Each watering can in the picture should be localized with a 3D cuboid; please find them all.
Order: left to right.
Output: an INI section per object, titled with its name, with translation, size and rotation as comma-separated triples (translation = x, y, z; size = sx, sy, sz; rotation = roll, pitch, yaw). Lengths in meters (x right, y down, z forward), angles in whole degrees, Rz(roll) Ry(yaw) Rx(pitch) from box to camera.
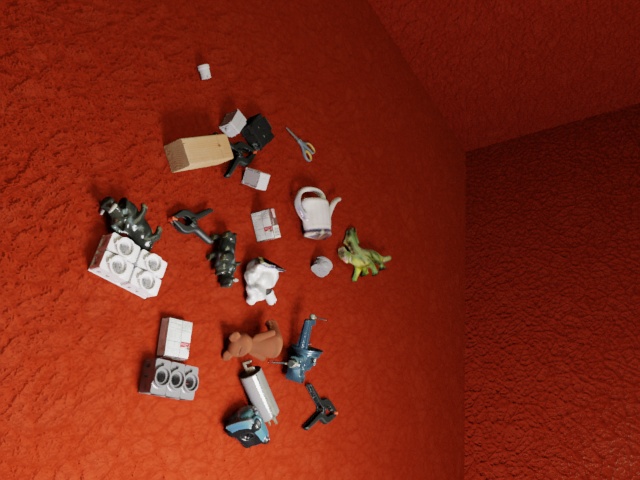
[watering can]
translation = 0.007, -0.110, 2.183
size = 0.347, 0.103, 0.226
rotation = 5, 75, -55

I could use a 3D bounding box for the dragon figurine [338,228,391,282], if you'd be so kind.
[dragon figurine]
translation = 0.203, 0.050, 2.421
size = 0.415, 0.121, 0.242
rotation = -28, 94, -57

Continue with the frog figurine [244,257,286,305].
[frog figurine]
translation = -0.214, 0.146, 1.802
size = 0.159, 0.124, 0.136
rotation = -62, 150, 3
